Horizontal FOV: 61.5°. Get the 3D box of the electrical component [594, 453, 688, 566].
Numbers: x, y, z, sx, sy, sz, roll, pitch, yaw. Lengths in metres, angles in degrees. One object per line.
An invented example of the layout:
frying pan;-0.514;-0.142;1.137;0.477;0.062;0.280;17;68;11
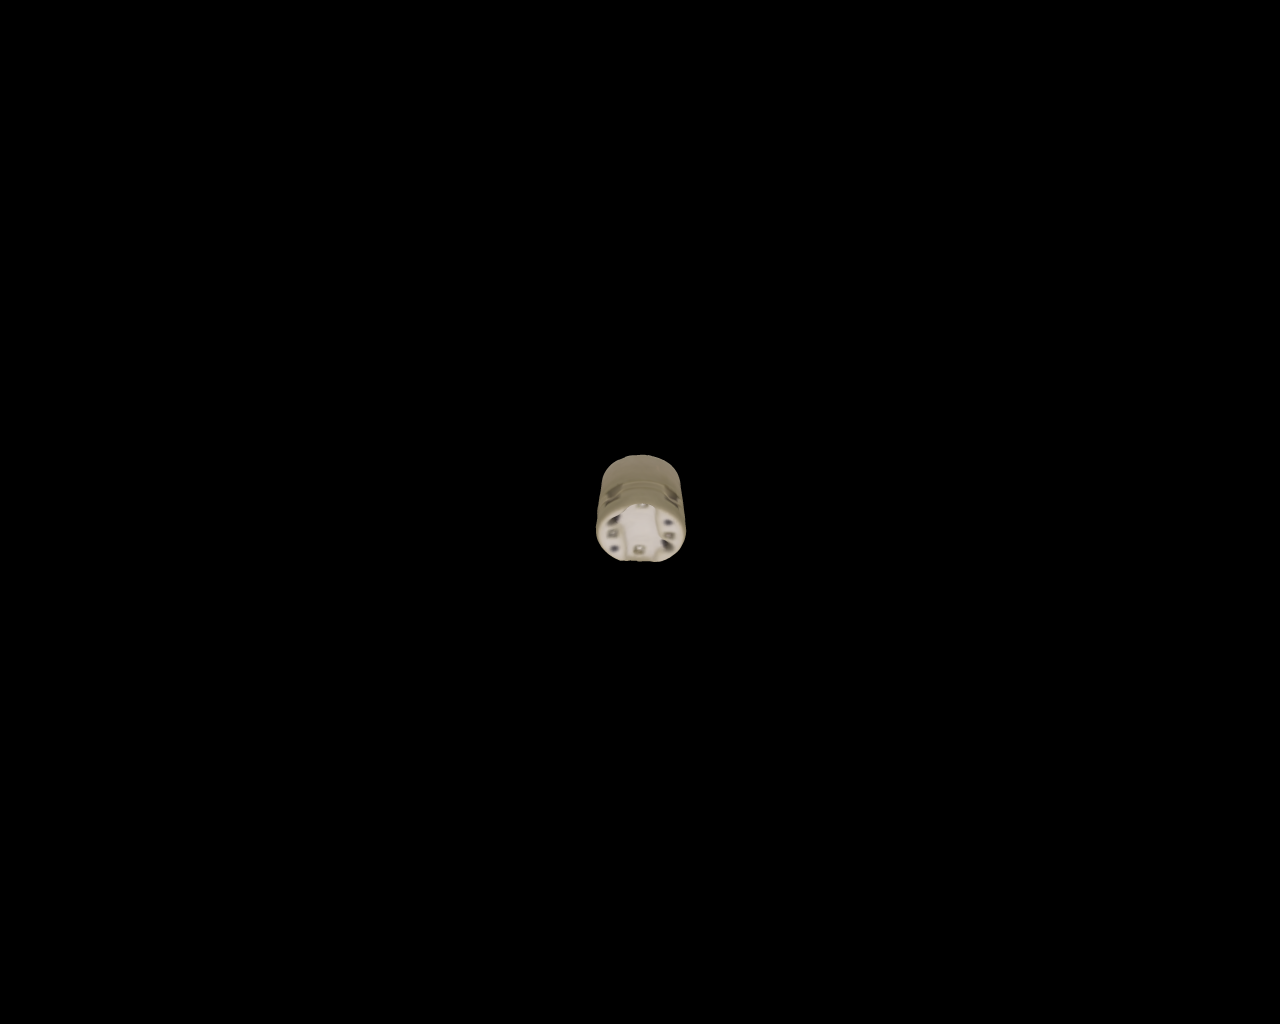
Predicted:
electrical component;0.001;-0.003;0.650;0.055;0.047;0.055;0;-43;0
